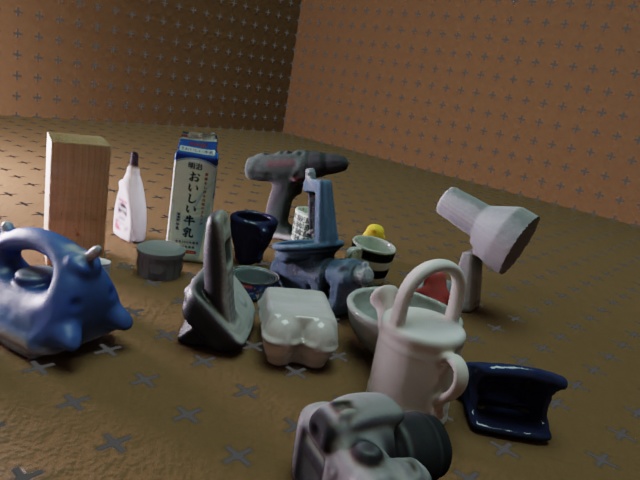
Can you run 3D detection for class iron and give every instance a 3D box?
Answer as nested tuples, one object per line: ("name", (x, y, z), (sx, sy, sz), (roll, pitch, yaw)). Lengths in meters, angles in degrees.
("iron", (-0.358, 0.044, 0.716), (0.257, 0.141, 0.119), (17, 17, 24))

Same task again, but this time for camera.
("camera", (0.061, 0.195, 0.513), (0.137, 0.101, 0.142), (1, 18, -28))

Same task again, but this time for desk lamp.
("desk lamp", (0.274, 0.021, 1.049), (0.202, 0.213, 0.118), (20, 18, 31))

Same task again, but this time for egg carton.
("egg carton", (-0.032, 0.117, 0.791), (0.107, 0.069, 0.150), (6, 16, -12))

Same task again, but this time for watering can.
("watering can", (0.111, 0.111, 0.668), (0.172, 0.194, 0.101), (22, 20, 38))

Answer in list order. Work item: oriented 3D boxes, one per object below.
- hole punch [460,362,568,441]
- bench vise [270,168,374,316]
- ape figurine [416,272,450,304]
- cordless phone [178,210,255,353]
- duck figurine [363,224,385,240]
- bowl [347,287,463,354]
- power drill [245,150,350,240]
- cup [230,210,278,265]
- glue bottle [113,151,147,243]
("hole punch", (0.228, 0.177, 0.698), (0.108, 0.091, 0.101), (10, 16, -1))
("bench vise", (0.015, 0.001, 0.947), (0.206, 0.220, 0.122), (17, 17, 25))
("ape figurine", (0.194, 0.092, 0.974), (0.077, 0.092, 0.076), (14, 16, 14))
("cordless phone", (-0.129, 0.043, 0.778), (0.094, 0.185, 0.147), (9, 16, -3))
("duck figurine", (0.112, 0.010, 1.226), (0.077, 0.086, 0.105), (13, 16, 11))
("bowl", (0.115, 0.130, 0.823), (0.167, 0.075, 0.167), (9, 16, -2))
("power drill", (-0.061, -0.107, 1.304), (0.229, 0.208, 0.075), (10, 16, 1))
("cup", (-0.126, 0.002, 1.091), (0.092, 0.095, 0.117), (2, 18, -26))
("glue bottle", (-0.367, -0.087, 1.113), (0.077, 0.173, 0.037), (21, 20, 36))
